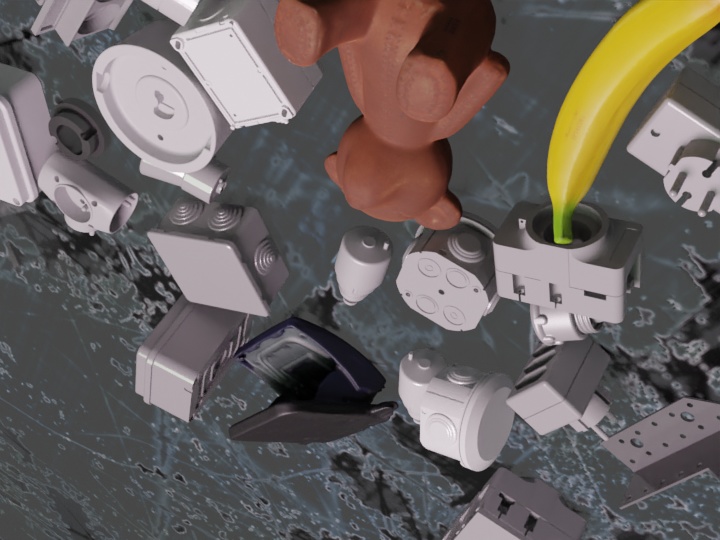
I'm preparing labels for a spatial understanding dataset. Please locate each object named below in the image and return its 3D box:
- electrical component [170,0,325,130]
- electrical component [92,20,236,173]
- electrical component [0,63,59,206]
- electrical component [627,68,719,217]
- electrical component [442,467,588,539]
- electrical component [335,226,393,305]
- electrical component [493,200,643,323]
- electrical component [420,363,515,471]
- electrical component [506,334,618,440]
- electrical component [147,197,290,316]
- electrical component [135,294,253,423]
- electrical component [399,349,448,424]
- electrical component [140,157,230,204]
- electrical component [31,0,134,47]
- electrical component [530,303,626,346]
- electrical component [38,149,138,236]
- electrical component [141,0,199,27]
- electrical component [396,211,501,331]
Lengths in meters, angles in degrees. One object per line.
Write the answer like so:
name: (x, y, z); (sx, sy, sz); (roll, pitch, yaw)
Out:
electrical component: (-0.071, -0.145, 0.742); (0.062, 0.061, 0.096); (-5, 133, 39)
electrical component: (-0.136, -0.133, 0.797); (0.108, 0.060, 0.108); (21, 138, 20)
electrical component: (-0.319, -0.121, 0.949); (0.078, 0.057, 0.113); (19, 138, 21)
electrical component: (0.196, -0.059, 0.609); (0.083, 0.075, 0.047); (35, 141, 3)
electrical component: (0.130, 0.250, 0.975); (0.089, 0.061, 0.150); (32, 141, 6)
electrical component: (0.000, 0.000, 0.843); (0.040, 0.040, 0.078); (30, 141, 10)
electrical component: (0.139, -0.010, 0.720); (0.089, 0.050, 0.055); (13, 135, 27)
electrical component: (0.087, 0.116, 0.862); (0.051, 0.080, 0.080); (14, 136, 34)
electrical component: (0.160, 0.093, 0.794); (0.077, 0.065, 0.047); (43, 141, -7)
electrical component: (-0.116, -0.013, 0.901); (0.100, 0.048, 0.099); (9, 142, 30)
electrical component: (-0.148, 0.068, 0.964); (0.057, 0.113, 0.078); (26, 140, 9)
electrical component: (0.052, 0.101, 0.903); (0.040, 0.040, 0.078); (21, 138, 19)
electrical component: (-0.138, -0.082, 0.867); (0.065, 0.044, 0.044); (29, 141, 3)
electrical component: (-0.182, -0.218, 0.740); (0.063, 0.079, 0.121); (56, 140, 2)
electrical component: (0.154, 0.028, 0.753); (0.062, 0.048, 0.048); (-6, 124, 33)
electrical component: (-0.245, -0.060, 0.964); (0.077, 0.044, 0.079); (33, 141, 6)
electrical component: (-0.079, -0.207, 0.670); (0.074, 0.052, 0.138); (30, 126, -14)
electrical component: (0.070, 0.000, 0.782); (0.080, 0.051, 0.080); (21, 139, 20)
